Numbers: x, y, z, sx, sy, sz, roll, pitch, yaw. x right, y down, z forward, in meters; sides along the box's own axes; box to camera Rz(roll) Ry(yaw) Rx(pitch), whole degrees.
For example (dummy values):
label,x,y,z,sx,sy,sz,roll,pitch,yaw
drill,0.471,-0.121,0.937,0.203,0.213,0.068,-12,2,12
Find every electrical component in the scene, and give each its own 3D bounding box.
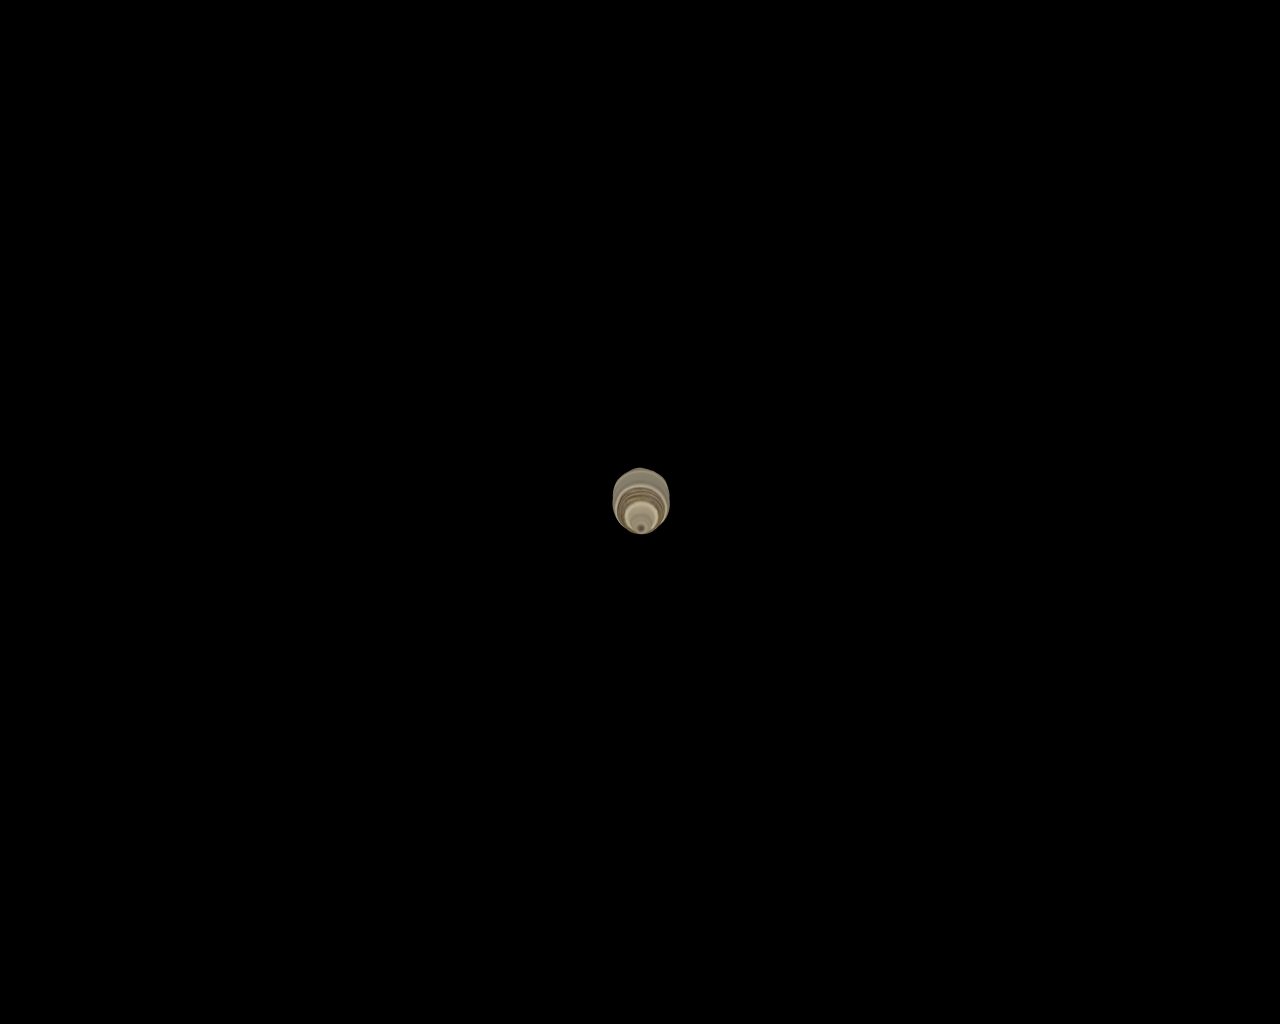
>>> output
label,x,y,z,sx,sy,sz,roll,pitch,yaw
electrical component,0.001,-0.003,0.650,0.035,0.035,0.061,0,24,0
